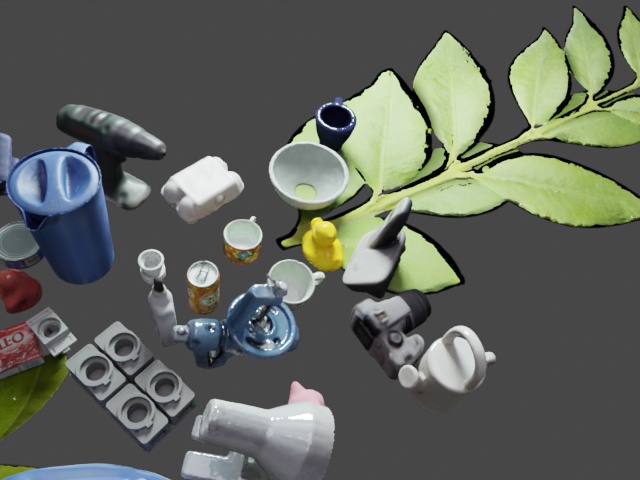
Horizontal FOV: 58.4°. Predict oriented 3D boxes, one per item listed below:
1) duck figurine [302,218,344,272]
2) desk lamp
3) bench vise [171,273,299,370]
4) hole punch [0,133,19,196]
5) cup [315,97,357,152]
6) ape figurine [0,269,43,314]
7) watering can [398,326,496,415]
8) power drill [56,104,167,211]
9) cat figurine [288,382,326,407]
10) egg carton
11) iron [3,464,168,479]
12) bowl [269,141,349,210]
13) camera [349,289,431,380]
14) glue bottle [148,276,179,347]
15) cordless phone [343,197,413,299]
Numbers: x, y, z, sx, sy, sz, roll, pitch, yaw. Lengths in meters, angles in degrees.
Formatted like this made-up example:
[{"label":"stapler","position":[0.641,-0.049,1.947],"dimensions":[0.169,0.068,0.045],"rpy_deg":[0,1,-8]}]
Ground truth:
[{"label":"duck figurine","position":[0.010,0.004,1.111],"dimensions":[0.078,0.086,0.104],"rpy_deg":[-22,63,-23]},{"label":"desk lamp","position":[-0.094,0.294,0.820],"dimensions":[0.203,0.213,0.118],"rpy_deg":[11,55,-3]},{"label":"bench vise","position":[-0.125,0.141,0.913],"dimensions":[0.208,0.220,0.121],"rpy_deg":[-20,62,-22]},{"label":"hole punch","position":[-0.635,-0.145,1.086],"dimensions":[0.109,0.091,0.101],"rpy_deg":[-1,57,-11]},{"label":"cup","position":[0.030,-0.253,1.282],"dimensions":[0.091,0.095,0.118],"rpy_deg":[10,55,-4]},{"label":"ape figurine","position":[-0.513,0.078,0.959],"dimensions":[0.076,0.092,0.078],"rpy_deg":[3,56,-9]},{"label":"watering can","position":[0.214,0.214,0.943],"dimensions":[0.173,0.194,0.100],"rpy_deg":[-32,67,-27]},{"label":"power drill","position":[-0.377,-0.154,1.069],"dimensions":[0.229,0.208,0.076],"rpy_deg":[27,56,8]},{"label":"cat figurine","position":[-0.020,0.292,0.893],"dimensions":[0.067,0.118,0.127],"rpy_deg":[2,56,-9]},{"label":"egg carton","position":[-0.233,-0.100,1.145],"dimensions":[0.107,0.069,0.150],"rpy_deg":[42,59,17]},{"label":"iron","position":[-0.315,0.352,0.783],"dimensions":[0.258,0.141,0.118],"rpy_deg":[-4,57,-13]},{"label":"bowl","position":[-0.026,-0.121,1.195],"dimensions":[0.167,0.075,0.167],"rpy_deg":[5,56,-7]},{"label":"camera","position":[0.146,0.151,1.030],"dimensions":[0.137,0.101,0.143],"rpy_deg":[-27,65,-25]},{"label":"glue bottle","position":[-0.258,0.108,0.938],"dimensions":[0.037,0.173,0.078],"rpy_deg":[-18,61,-21]},{"label":"cordless phone","position":[0.115,0.011,1.066],"dimensions":[0.094,0.185,0.148],"rpy_deg":[22,55,5]}]
